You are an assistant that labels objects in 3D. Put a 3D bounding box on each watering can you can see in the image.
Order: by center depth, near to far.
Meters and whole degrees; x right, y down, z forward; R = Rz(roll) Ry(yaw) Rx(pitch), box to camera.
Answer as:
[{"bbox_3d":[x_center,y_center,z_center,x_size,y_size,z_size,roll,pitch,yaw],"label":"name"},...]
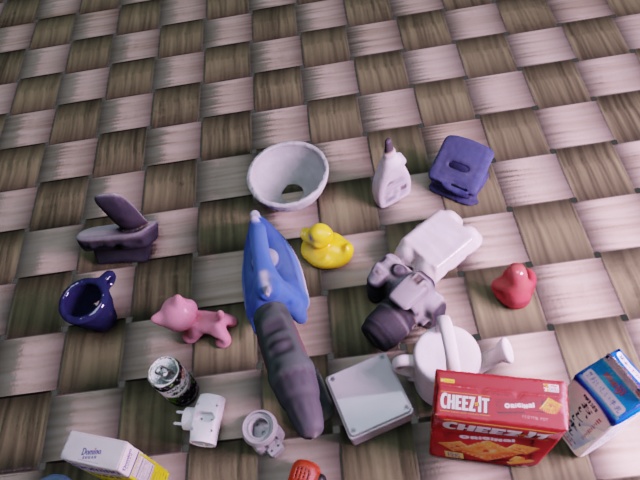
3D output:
[{"bbox_3d":[0.200,0.178,0.869,0.173,0.194,0.100,-24,58,-7],"label":"watering can"}]

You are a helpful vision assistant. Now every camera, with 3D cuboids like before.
[{"bbox_3d":[0.124,0.110,0.979,0.137,0.101,0.142,-42,61,-17],"label":"camera"}]

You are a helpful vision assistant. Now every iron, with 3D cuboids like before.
[{"bbox_3d":[-0.100,0.032,1.038,0.118,0.142,0.258,-15,57,-1],"label":"iron"}]

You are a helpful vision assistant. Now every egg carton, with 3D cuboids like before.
[{"bbox_3d":[0.214,0.013,1.045,0.150,0.069,0.107,-38,60,-15],"label":"egg carton"}]

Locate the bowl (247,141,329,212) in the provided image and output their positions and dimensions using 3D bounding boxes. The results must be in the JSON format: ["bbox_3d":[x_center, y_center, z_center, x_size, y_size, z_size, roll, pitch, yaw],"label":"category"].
[{"bbox_3d":[-0.060,-0.117,1.165,0.167,0.075,0.167,-4,58,6],"label":"bowl"}]

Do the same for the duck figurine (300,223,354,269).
[{"bbox_3d":[0.010,0.004,1.072,0.104,0.086,0.077,13,61,16],"label":"duck figurine"}]

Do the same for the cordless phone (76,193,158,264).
[{"bbox_3d":[-0.406,-0.036,1.100,0.147,0.185,0.094,-8,57,4],"label":"cordless phone"}]

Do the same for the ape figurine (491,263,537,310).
[{"bbox_3d":[0.334,0.071,0.977,0.077,0.092,0.076,0,58,9],"label":"ape figurine"}]

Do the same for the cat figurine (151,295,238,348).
[{"bbox_3d":[-0.222,0.135,1.005,0.127,0.118,0.067,2,58,10],"label":"cat figurine"}]

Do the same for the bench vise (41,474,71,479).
[{"bbox_3d":[-0.362,0.378,0.812,0.207,0.220,0.121,-24,57,-6],"label":"bench vise"}]

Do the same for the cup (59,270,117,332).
[{"bbox_3d":[-0.408,0.119,1.057,0.091,0.095,0.118,25,65,22],"label":"cup"}]

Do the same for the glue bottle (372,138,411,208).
[{"bbox_3d":[0.134,-0.133,1.087,0.078,0.173,0.037,-28,58,-9],"label":"glue bottle"}]

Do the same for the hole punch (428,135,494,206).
[{"bbox_3d":[0.275,-0.136,1.117,0.108,0.091,0.101,25,65,22],"label":"hole punch"}]

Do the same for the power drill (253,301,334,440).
[{"bbox_3d":[-0.035,0.215,0.872,0.075,0.209,0.229,-23,57,-6],"label":"power drill"}]
